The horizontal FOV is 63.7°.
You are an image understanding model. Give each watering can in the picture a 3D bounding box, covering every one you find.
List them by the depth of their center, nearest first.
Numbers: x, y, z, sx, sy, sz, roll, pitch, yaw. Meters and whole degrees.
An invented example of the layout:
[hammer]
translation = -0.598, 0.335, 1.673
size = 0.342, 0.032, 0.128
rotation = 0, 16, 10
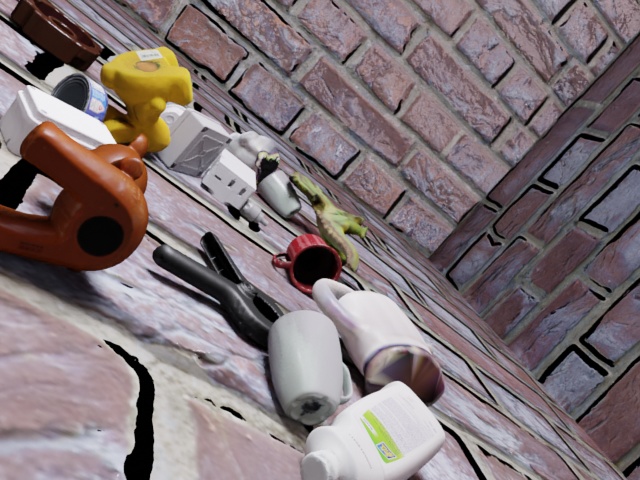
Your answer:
[watering can]
translation = 0.125, 0.175, 0.827
size = 0.343, 0.103, 0.228
rotation = 35, 13, -33

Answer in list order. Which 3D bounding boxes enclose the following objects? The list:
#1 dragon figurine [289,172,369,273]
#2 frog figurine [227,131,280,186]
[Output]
[dragon figurine]
translation = 0.004, -0.063, 1.261
size = 0.241, 0.122, 0.414
rotation = 45, 8, -9
[frog figurine]
translation = -0.186, -0.221, 1.319
size = 0.161, 0.124, 0.134
rotation = 36, -26, 24
